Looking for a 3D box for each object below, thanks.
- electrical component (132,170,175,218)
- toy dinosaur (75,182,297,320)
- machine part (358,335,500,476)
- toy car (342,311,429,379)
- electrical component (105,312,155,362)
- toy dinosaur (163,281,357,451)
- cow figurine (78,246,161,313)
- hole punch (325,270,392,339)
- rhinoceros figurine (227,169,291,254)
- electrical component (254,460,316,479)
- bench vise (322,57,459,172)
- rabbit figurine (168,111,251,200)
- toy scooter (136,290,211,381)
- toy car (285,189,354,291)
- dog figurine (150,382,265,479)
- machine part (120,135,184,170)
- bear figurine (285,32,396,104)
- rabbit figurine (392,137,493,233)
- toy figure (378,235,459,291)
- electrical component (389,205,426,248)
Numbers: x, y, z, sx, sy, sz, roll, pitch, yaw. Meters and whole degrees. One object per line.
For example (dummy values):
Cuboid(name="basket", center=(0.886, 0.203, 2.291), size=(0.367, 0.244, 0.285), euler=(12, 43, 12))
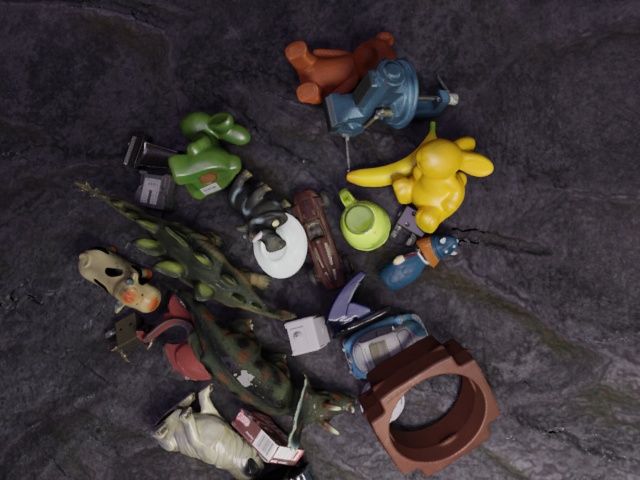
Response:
Cuboid(name="electrical component", center=(-0.344, -0.080, 1.112), size=(0.075, 0.047, 0.119), euler=(14, 86, 13))
Cuboid(name="toy dinosaur", center=(-0.246, 0.025, 1.006), size=(0.472, 0.198, 0.105), euler=(30, 88, 11))
Cuboid(name="machine part", center=(0.181, 0.276, 0.902), size=(0.201, 0.087, 0.200), euler=(-31, 113, -1))
Cuboid(name="toy car", center=(0.117, 0.194, 0.964), size=(0.162, 0.103, 0.109), euler=(-17, 81, 8))
Cuboid(name="electrical component", center=(-0.385, 0.197, 1.099), size=(0.102, 0.045, 0.078), euler=(-34, 52, 4))
Cuboid(name="toy dinosaur", center=(-0.124, 0.224, 0.938), size=(0.404, 0.192, 0.131), euler=(38, 82, -15))
Cuboid(name="cow figurine", center=(-0.398, 0.078, 1.068), size=(0.195, 0.127, 0.085), euler=(30, 94, 15))
Cuboid(name="hole punch", center=(0.056, 0.120, 0.972), size=(0.116, 0.142, 0.092), euler=(-28, 82, -6))
Cuboid(name="rhinoceros figurine", center=(-0.119, -0.052, 1.015), size=(0.112, 0.073, 0.190), euler=(-45, 50, 4))
Cuboid(name="electrical component", center=(-0.074, 0.453, 0.973), size=(0.134, 0.115, 0.058), euler=(-29, 84, 7))
Cuboid(name="bench vise", center=(0.135, -0.243, 0.980), size=(0.241, 0.223, 0.129), euler=(-6, 64, -21))
Cuboid(name="rabbit figurine", center=(-0.228, -0.194, 1.065), size=(0.159, 0.121, 0.170), euler=(-24, 66, 15))
Cuboid(name="toy scooter", center=(-0.280, 0.199, 1.050), size=(0.135, 0.075, 0.184), euler=(-22, 79, -8))
Cuboid(name="toy car", center=(-0.002, -0.003, 1.032), size=(0.089, 0.053, 0.202), euler=(-19, 80, 6))
Cuboid(name="dog figurine", center=(-0.215, 0.394, 1.025), size=(0.172, 0.121, 0.190), euler=(-31, 98, 40))
Cuboid(name="machine part", center=(-0.345, -0.176, 1.122), size=(0.139, 0.039, 0.084), euler=(16, 73, 13))
Cuboid(name="bear figurine", center=(0.052, -0.327, 1.013), size=(0.196, 0.132, 0.120), euler=(-14, 87, 16))
Cuboid(name="rabbit figurine", center=(0.213, -0.112, 0.927), size=(0.162, 0.173, 0.122), euler=(-24, 59, 1))
Cuboid(name="toy figure", center=(0.180, 0.034, 0.984), size=(0.154, 0.064, 0.058), euler=(-35, 71, 8))
Cuboid(name="electrical component", center=(0.176, -0.035, 1.012), size=(0.063, 0.021, 0.094), euler=(33, 93, 13))
